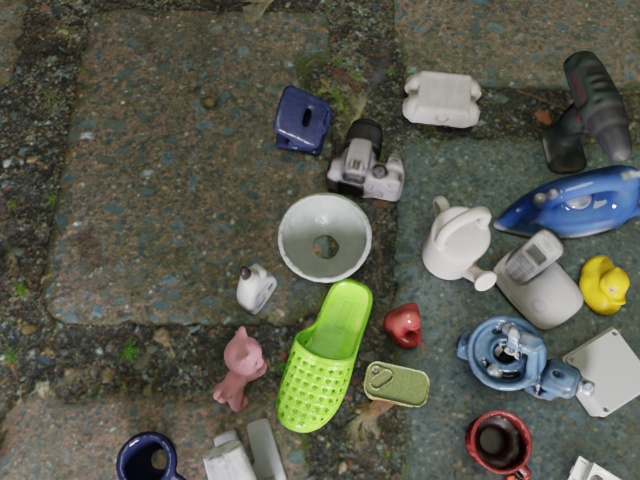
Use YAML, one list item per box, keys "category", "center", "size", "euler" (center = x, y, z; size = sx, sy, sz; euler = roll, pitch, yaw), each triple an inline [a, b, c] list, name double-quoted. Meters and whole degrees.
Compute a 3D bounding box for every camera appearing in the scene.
- category: "camera"
  center: [0.093, -0.157, 1.069]
  size: [0.143, 0.101, 0.137]
  euler: [11, 72, 6]

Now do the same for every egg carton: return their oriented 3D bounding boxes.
- category: "egg carton"
  center: [0.238, -0.272, 1.120]
  size: [0.150, 0.069, 0.107]
  euler: [6, 72, 4]

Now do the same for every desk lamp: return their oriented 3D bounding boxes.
- category: "desk lamp"
  center: [-0.108, 0.374, 0.837]
  size: [0.118, 0.213, 0.203]
  euler: [-20, 72, -4]

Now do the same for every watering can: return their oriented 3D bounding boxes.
- category: "watering can"
  center: [0.239, 0.001, 0.962]
  size: [0.101, 0.194, 0.172]
  euler: [-43, 75, -12]

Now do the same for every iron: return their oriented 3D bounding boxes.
- category: "iron"
  center: [0.445, -0.074, 1.008]
  size: [0.258, 0.141, 0.118]
  euler: [-13, 71, -3]

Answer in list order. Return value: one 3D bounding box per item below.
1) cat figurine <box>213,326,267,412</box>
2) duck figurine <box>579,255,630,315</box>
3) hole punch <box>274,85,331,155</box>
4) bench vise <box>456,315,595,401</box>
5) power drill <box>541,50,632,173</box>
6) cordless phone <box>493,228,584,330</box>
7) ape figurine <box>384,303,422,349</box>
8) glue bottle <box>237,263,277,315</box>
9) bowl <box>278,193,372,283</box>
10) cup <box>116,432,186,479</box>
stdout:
- category: "cat figurine"
  center: [-0.134, 0.212, 0.943]
  size: [0.067, 0.118, 0.128]
  euler: [24, 74, 10]
- category: "duck figurine"
  center: [0.498, 0.072, 0.986]
  size: [0.077, 0.086, 0.104]
  euler: [-3, 71, 1]
- category: "hole punch"
  center: [-0.032, -0.232, 1.104]
  size: [0.101, 0.091, 0.109]
  euler: [12, 72, 6]
- category: "bench vise"
  center: [0.329, 0.175, 0.886]
  size: [0.207, 0.220, 0.121]
  euler: [6, 72, 4]
- category: "power drill"
  center: [0.469, -0.204, 1.016]
  size: [0.075, 0.208, 0.229]
  euler: [-6, 71, 0]
- category: "cordless phone"
  center: [0.373, 0.061, 0.942]
  size: [0.094, 0.185, 0.147]
  euler: [-38, 74, -10]
- category: "ape figurine"
  center: [0.148, 0.140, 0.971]
  size: [0.076, 0.092, 0.078]
  euler: [26, 74, 10]
- category: "glue bottle"
  center: [-0.113, 0.073, 0.960]
  size: [0.037, 0.173, 0.078]
  euler: [33, 75, 12]
- category: "bowl"
  center: [0.009, 0.004, 1.031]
  size: [0.167, 0.075, 0.167]
  euler: [-1, 71, 2]
- category: "cup"
  center: [-0.251, 0.359, 0.909]
  size: [0.117, 0.095, 0.092]
  euler: [25, 74, 10]
